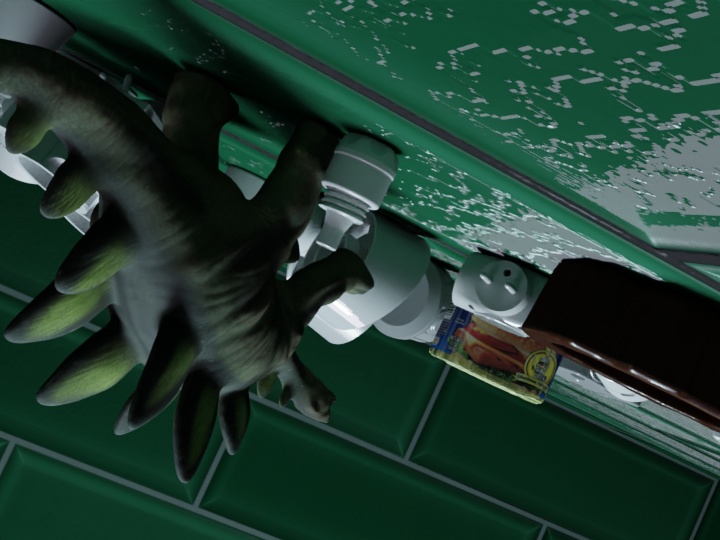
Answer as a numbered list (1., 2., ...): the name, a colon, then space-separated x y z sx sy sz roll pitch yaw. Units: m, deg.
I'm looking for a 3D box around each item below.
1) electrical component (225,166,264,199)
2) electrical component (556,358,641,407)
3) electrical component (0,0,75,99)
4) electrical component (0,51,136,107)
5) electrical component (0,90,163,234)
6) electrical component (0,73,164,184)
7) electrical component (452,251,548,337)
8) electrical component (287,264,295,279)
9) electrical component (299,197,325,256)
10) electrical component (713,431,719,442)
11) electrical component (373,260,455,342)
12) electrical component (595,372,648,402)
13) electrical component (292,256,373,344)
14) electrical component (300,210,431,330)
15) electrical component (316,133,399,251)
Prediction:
1. electrical component: -0.107 -0.064 0.983 0.055 0.047 0.055 25 176 2
2. electrical component: 0.200 0.076 0.945 0.100 0.048 0.100 28 174 -31
3. electrical component: -0.230 -0.150 0.642 0.099 0.064 0.099 38 179 1
4. electrical component: -0.218 -0.133 0.800 0.099 0.064 0.099 16 164 5
5. electrical component: -0.150 -0.048 0.675 0.089 0.061 0.150 27 160 30
6. electrical component: -0.175 -0.102 0.731 0.138 0.073 0.052 -4 -136 -40
7. electrical component: 0.105 0.016 0.766 0.077 0.044 0.079 23 175 24
8. electrical component: -0.041 -0.006 1.123 0.051 0.080 0.080 18 175 14
9. electrical component: -0.045 -0.038 0.902 0.055 0.055 0.047 21 178 44
10. electrical component: 0.300 0.117 0.789 0.062 0.061 0.096 22 175 31
11. electrical component: 0.051 0.027 0.995 0.080 0.080 0.051 22 180 37
12. electrical component: 0.194 0.063 0.777 0.055 0.055 0.047 22 172 32
13. electrical component: -0.020 0.004 0.951 0.060 0.108 0.108 34 172 -27
14. electrical component: 0.000 0.000 0.846 0.064 0.099 0.099 34 172 -30
15. electrical component: -0.005 -0.040 0.571 0.035 0.061 0.035 25 176 2
